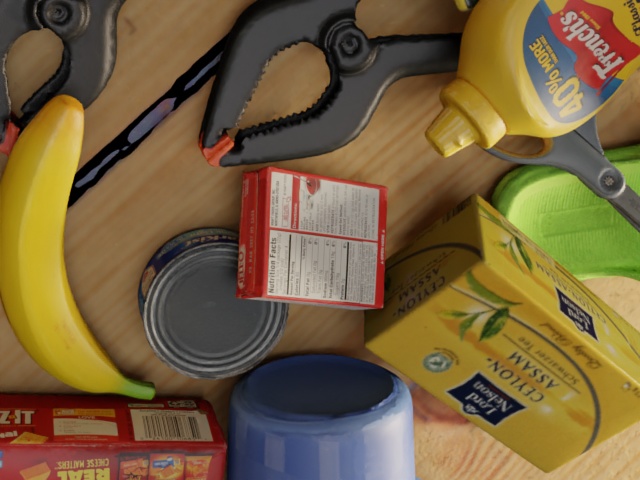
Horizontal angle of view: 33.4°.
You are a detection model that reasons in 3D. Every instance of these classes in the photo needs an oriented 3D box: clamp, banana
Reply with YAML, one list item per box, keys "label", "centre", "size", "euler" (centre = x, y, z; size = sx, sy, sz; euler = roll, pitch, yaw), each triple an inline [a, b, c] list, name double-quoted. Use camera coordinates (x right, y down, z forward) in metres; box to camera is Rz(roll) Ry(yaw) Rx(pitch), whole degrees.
- label: "clamp"
  centre: [-0.142, -0.129, 0.542]
  size: [0.120, 0.039, 0.171]
  euler: [28, 99, -22]
- label: "banana"
  centre: [-0.144, 0.015, 0.585]
  size: [0.069, 0.037, 0.198]
  euler: [-16, 125, -13]
- label: "clamp"
  centre: [0.023, -0.107, 0.598]
  size: [0.164, 0.036, 0.210]
  euler: [43, 93, -18]

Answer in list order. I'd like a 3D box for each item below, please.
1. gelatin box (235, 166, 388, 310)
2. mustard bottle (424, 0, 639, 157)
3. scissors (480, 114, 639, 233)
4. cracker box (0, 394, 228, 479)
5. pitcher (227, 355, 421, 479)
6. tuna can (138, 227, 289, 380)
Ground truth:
- label: "gelatin box"
  centre: [-0.004, 0.001, 0.610]
  size: [0.089, 0.030, 0.073]
  euler: [7, 82, -35]
- label: "mustard bottle"
  centre: [0.133, -0.112, 0.574]
  size: [0.191, 0.058, 0.096]
  euler: [-40, 128, -2]
- label: "scissors"
  centre: [0.174, -0.055, 0.639]
  size: [0.201, 0.016, 0.096]
  euler: [29, 88, -2]
- label: "cracker box"
  centre: [-0.152, 0.199, 0.640]
  size: [0.164, 0.072, 0.214]
  euler: [3, 109, -17]
- label: "pitcher"
  centre: [0.010, 0.198, 0.663]
  size: [0.145, 0.149, 0.243]
  euler: [4, 107, 13]
- label: "tuna can"
  centre: [-0.063, 0.037, 0.627]
  size: [0.086, 0.034, 0.086]
  euler: [-5, 110, -15]
